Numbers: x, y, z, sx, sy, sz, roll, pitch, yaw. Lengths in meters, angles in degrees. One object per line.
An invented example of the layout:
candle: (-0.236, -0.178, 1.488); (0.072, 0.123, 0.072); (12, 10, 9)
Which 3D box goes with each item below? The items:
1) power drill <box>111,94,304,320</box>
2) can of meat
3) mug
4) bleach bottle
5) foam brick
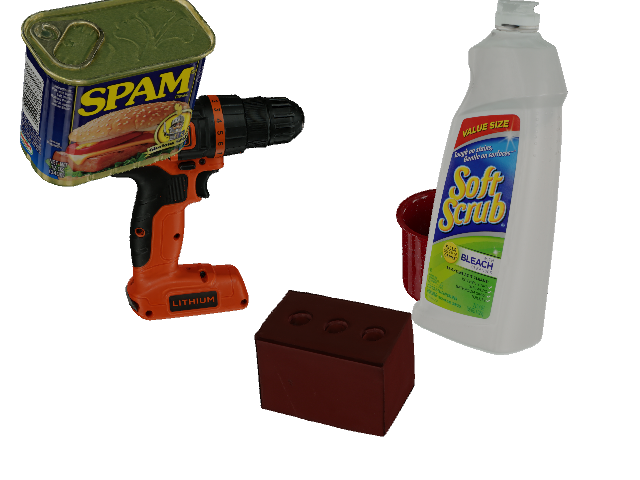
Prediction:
power drill: (-0.102, -0.031, 0.913); (0.184, 0.188, 0.057); (-6, 20, -13)
can of meat: (-0.117, -0.084, 0.600); (0.101, 0.057, 0.084); (-19, -31, -32)
mug: (0.120, 0.015, 0.987); (0.093, 0.081, 0.117); (-10, 34, -11)
bleach bottle: (0.127, -0.049, 0.785); (0.067, 0.251, 0.103); (-12, 22, -41)
foam brick: (0.009, 0.068, 0.602); (0.078, 0.051, 0.053); (10, 31, 20)
